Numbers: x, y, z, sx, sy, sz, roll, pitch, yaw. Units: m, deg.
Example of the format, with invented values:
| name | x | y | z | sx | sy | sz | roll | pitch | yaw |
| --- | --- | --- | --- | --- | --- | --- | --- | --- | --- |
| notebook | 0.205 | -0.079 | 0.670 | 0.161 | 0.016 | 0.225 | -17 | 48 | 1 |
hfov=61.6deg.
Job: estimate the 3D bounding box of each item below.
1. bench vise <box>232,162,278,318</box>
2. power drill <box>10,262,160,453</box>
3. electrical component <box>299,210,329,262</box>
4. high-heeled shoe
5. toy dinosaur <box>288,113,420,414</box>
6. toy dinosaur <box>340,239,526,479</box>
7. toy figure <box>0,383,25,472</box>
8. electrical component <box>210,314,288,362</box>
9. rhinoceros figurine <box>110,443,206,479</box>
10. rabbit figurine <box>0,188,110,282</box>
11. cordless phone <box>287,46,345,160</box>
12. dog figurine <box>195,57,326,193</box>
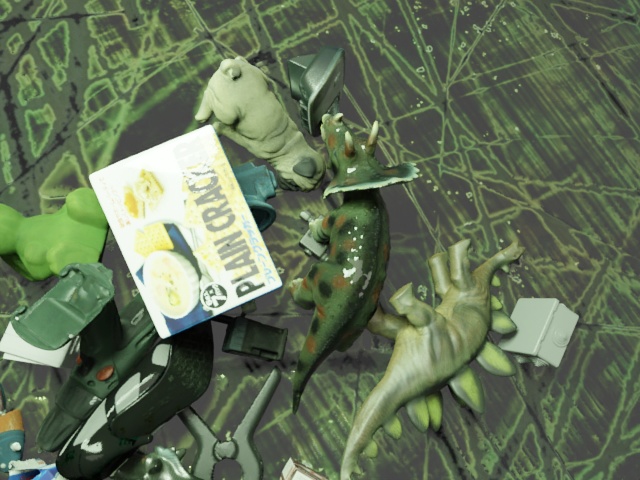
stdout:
| name | x | y | z | sx | sy | sz | roll | pitch | yaw |
| --- | --- | --- | --- | --- | --- | --- | --- | --- | --- |
| bench vise | -0.153 | -0.005 | 0.751 | 0.224 | 0.128 | 0.240 | -15 | 70 | -13 |
| power drill | -0.282 | 0.136 | 0.649 | 0.086 | 0.207 | 0.232 | 26 | 59 | 23 |
| electrical component | -0.002 | -0.002 | 0.824 | 0.094 | 0.021 | 0.063 | 39 | 73 | 2 |
| high-heeled shoe | -0.231 | 0.195 | 0.696 | 0.145 | 0.249 | 0.086 | -21 | 114 | 23 |
| toy dinosaur | 0.038 | 0.033 | 0.713 | 0.131 | 0.192 | 0.404 | 11 | 75 | -8 |
| toy dinosaur | 0.159 | 0.151 | 0.748 | 0.471 | 0.105 | 0.198 | -37 | 84 | -25 |
| toy figure | -0.418 | 0.220 | 0.679 | 0.154 | 0.064 | 0.058 | 55 | 37 | 3 |
| electrical component | -0.109 | 0.131 | 0.734 | 0.119 | 0.075 | 0.048 | 17 | 71 | -18 |
| rhinoceros figurine | -0.185 | 0.312 | 0.658 | 0.191 | 0.073 | 0.112 | 13 | 99 | 22 |
| rabbit figurine | -0.369 | -0.008 | 0.700 | 0.170 | 0.159 | 0.121 | 15 | 70 | -20 |
| cordless phone | 0.014 | -0.178 | 0.810 | 0.089 | 0.146 | 0.184 | -13 | 75 | -3 |
| dog figurine | -0.068 | -0.163 | 0.786 | 0.191 | 0.172 | 0.121 | 35 | 83 | 9 |
